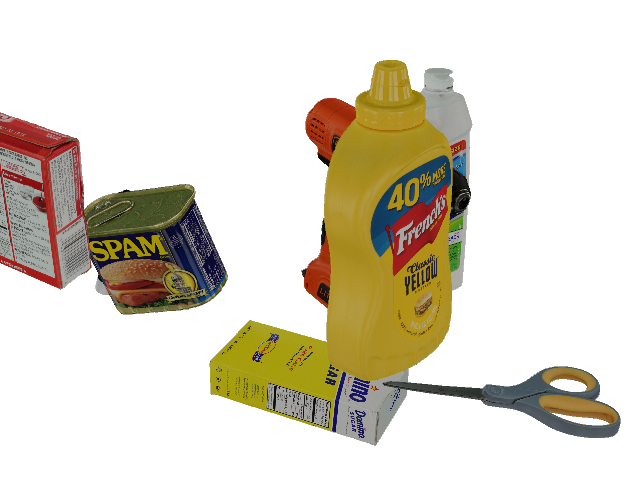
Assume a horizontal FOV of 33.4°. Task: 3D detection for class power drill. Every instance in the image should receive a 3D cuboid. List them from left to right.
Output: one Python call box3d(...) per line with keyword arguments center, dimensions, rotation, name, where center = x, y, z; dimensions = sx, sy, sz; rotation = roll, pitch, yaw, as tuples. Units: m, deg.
box3d(center=(0.050, -0.013, 0.929), dimensions=(0.057, 0.188, 0.185), rotation=(-15, 37, -34), name="power drill")

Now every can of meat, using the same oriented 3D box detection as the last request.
box3d(center=(-0.133, 0.009, 0.844), dimensions=(0.102, 0.084, 0.057), rotation=(-6, 33, 25), name="can of meat")

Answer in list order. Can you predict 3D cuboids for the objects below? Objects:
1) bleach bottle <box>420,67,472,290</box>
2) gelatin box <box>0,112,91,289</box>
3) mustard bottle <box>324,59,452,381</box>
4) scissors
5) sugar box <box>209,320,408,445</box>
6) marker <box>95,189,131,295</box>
box3d(center=(0.116, -0.063, 1.177), dimensions=(0.102, 0.251, 0.068), rotation=(-13, 26, -30), name="bleach bottle")
box3d(center=(-0.169, -0.025, 0.607), dimensions=(0.073, 0.089, 0.030), rotation=(19, 36, 25), name="gelatin box")
box3d(center=(0.043, -0.016, 0.650), dimensions=(0.058, 0.192, 0.096), rotation=(22, 36, 39), name="mustard bottle")
box3d(center=(0.162, 0.127, 0.938), dimensions=(0.202, 0.016, 0.096), rotation=(14, 29, 12), name="scissors")
box3d(center=(-0.011, 0.135, 1.041), dimensions=(0.176, 0.048, 0.093), rotation=(11, 28, 19), name="sugar box")
box3d(center=(-0.199, 0.002, 1.035), dimensions=(0.020, 0.121, 0.020), rotation=(14, 34, -10), name="marker")
